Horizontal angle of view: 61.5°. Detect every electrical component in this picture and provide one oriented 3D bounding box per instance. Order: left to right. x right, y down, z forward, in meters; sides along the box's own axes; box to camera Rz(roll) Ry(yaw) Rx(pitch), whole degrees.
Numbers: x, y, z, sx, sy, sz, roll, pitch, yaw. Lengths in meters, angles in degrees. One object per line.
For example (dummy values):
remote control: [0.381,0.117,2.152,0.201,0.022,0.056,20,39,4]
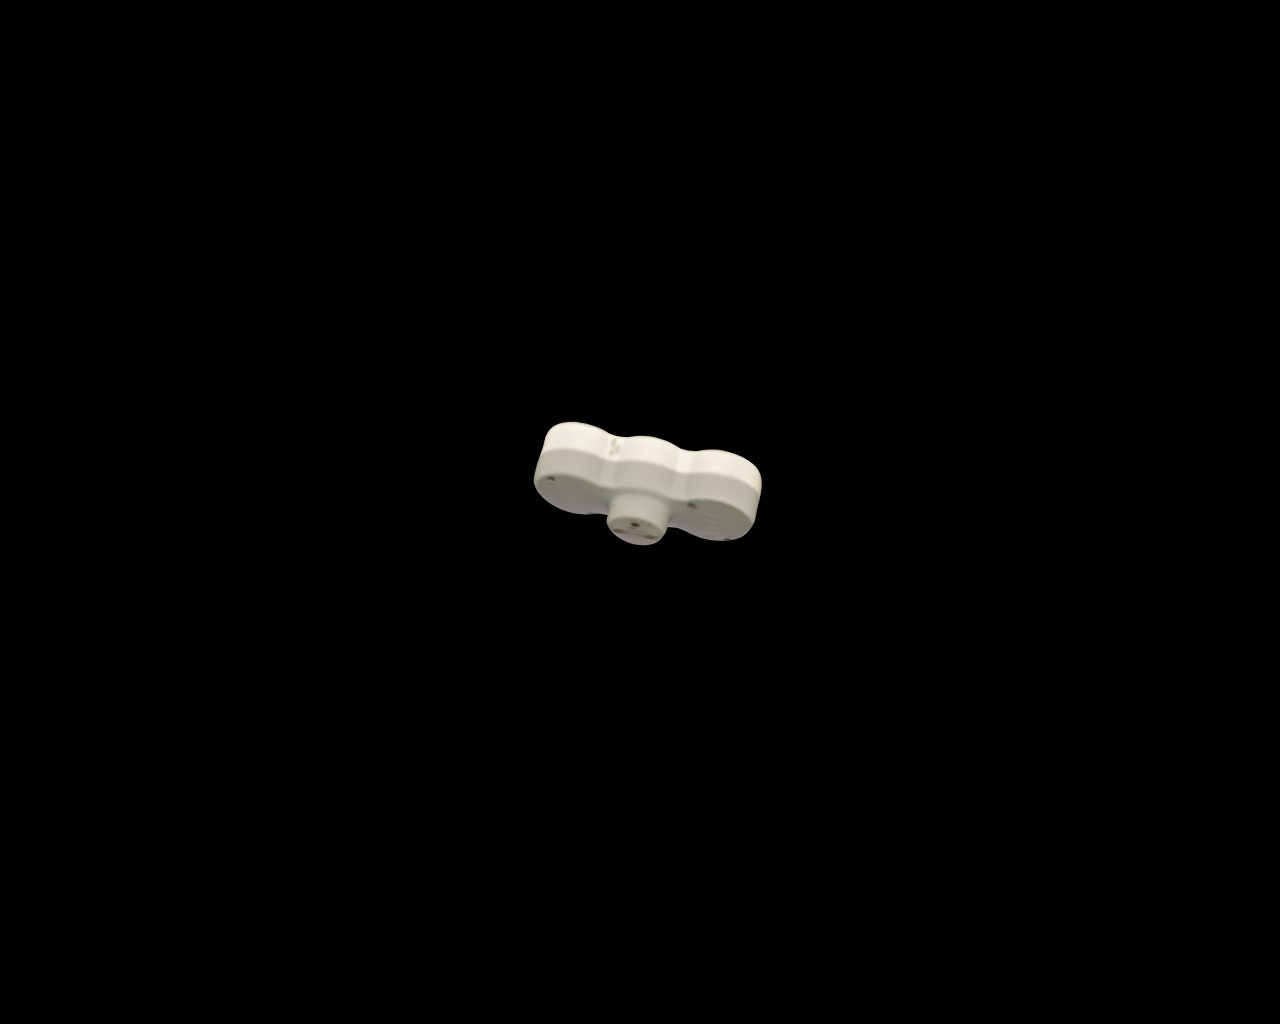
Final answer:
electrical component: [0.001,-0.003,0.650,0.138,0.074,0.052,11,-30,7]
